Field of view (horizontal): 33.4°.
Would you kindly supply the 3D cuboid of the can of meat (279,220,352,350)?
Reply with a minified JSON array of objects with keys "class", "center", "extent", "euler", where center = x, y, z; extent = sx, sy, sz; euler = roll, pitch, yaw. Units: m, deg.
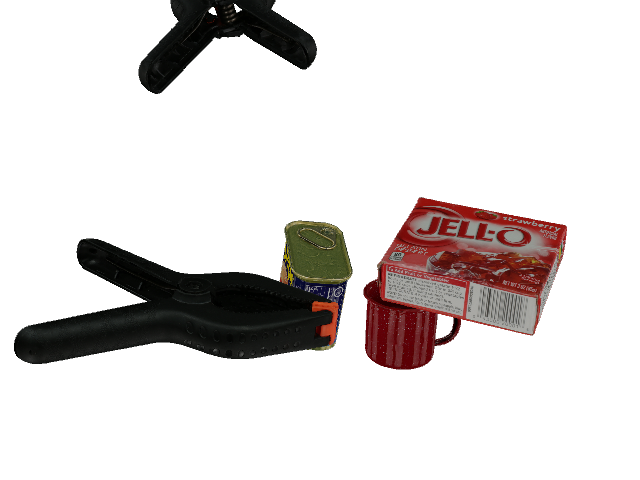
[{"class":"can of meat","center":[-0.009,0.043,1.015],"extent":[0.057,0.084,0.102],"euler":[4,31,-10]}]

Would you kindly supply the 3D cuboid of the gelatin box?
[{"class":"gelatin box","center":[0.085,0.011,0.592],"extent":[0.089,0.030,0.073],"euler":[13,36,18]}]

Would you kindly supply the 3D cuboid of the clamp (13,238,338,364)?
[{"class":"clamp","center":[-0.094,0.043,0.749],"extent":[0.210,0.036,0.164],"euler":[3,24,-5]}]

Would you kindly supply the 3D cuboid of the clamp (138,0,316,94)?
[{"class":"clamp","center":[-0.059,-0.163,0.767],"extent":[0.120,0.039,0.171],"euler":[1,44,3]}]

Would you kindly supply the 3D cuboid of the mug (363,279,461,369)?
[{"class":"mug","center":[0.106,0.097,1.246],"extent":[0.117,0.081,0.093],"euler":[-1,23,-8]}]
